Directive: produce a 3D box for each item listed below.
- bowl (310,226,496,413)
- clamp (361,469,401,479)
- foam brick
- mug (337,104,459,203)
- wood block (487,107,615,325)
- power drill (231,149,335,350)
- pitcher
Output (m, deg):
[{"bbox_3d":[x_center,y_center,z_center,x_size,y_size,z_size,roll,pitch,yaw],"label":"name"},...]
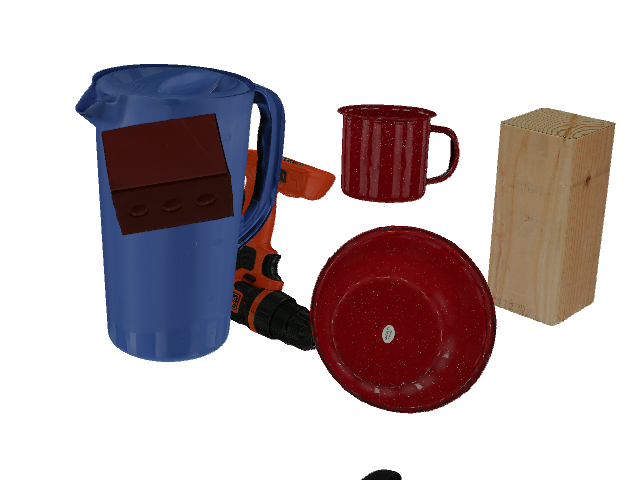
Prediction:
[{"bbox_3d":[0.060,0.071,0.879,0.162,0.162,0.055,0,7,18],"label":"bowl"},{"bbox_3d":[-0.031,0.203,0.634,0.210,0.036,0.164,-5,28,1],"label":"clamp"},{"bbox_3d":[-0.100,-0.043,0.700,0.078,0.051,0.053,-10,-28,-7],"label":"foam brick"},{"bbox_3d":[0.073,-0.082,1.014,0.117,0.081,0.093,2,14,2],"label":"mug"},{"bbox_3d":[0.245,-0.027,1.144,0.090,0.206,0.090,20,28,38],"label":"wood block"},{"bbox_3d":[-0.048,0.008,1.137,0.185,0.188,0.057,23,9,34],"label":"power drill"},{"bbox_3d":[-0.118,-0.026,0.918,0.149,0.243,0.145,7,21,8],"label":"pitcher"}]
